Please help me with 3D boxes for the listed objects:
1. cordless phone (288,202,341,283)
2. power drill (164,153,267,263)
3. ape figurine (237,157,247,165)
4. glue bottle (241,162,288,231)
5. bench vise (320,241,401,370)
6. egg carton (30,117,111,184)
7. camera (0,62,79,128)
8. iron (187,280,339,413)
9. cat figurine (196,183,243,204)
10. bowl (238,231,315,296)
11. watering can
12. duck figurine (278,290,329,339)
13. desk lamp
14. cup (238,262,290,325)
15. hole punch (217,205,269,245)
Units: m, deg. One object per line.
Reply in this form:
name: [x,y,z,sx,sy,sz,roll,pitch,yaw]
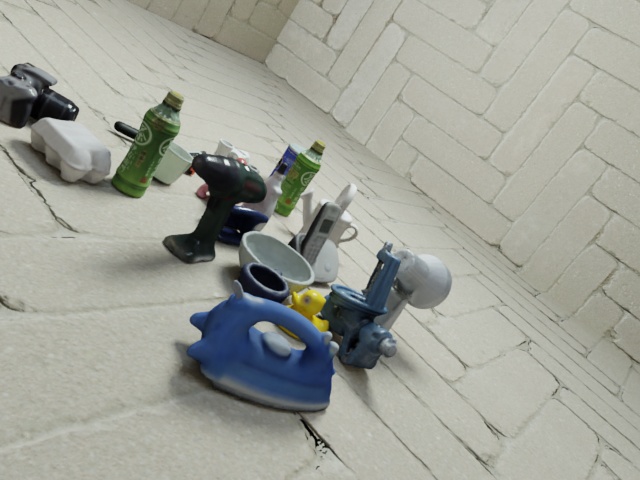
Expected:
cordless phone: [0.012,0.005,1.285,0.148,0.185,0.094,10,30,-51]
power drill: [-0.195,-0.061,1.054,0.075,0.208,0.230,40,19,17]
ape figurine: [-0.220,-0.170,1.466,0.078,0.092,0.076,21,23,-36]
glue bottle: [-0.124,-0.109,1.353,0.078,0.173,0.037,44,20,26]
bench vise: [0.107,0.125,1.095,0.206,0.219,0.122,46,21,31]
egg carton: [-0.466,-0.169,1.076,0.150,0.069,0.107,41,19,18]
camera: [-0.558,-0.279,1.140,0.137,0.100,0.143,29,19,-17]
iron: [-0.060,0.159,0.848,0.259,0.141,0.118,27,20,-22]
cat figurine: [-0.208,-0.119,1.318,0.127,0.117,0.067,44,20,27]
bowl: [-0.098,0.060,1.133,0.168,0.074,0.167,31,19,-11]
watering can: [0.026,-0.066,1.471,0.173,0.194,0.100,23,21,-30]
duck figurine: [-0.022,0.134,1.062,0.105,0.086,0.077,28,19,-18]
desk lamp: [0.165,0.115,1.227,0.204,0.213,0.117,11,29,-50]
cup: [-0.109,0.097,0.991,0.091,0.095,0.118,36,18,5]
hole punch: [-0.182,-0.050,1.235,0.109,0.091,0.100,17,25,-43]
